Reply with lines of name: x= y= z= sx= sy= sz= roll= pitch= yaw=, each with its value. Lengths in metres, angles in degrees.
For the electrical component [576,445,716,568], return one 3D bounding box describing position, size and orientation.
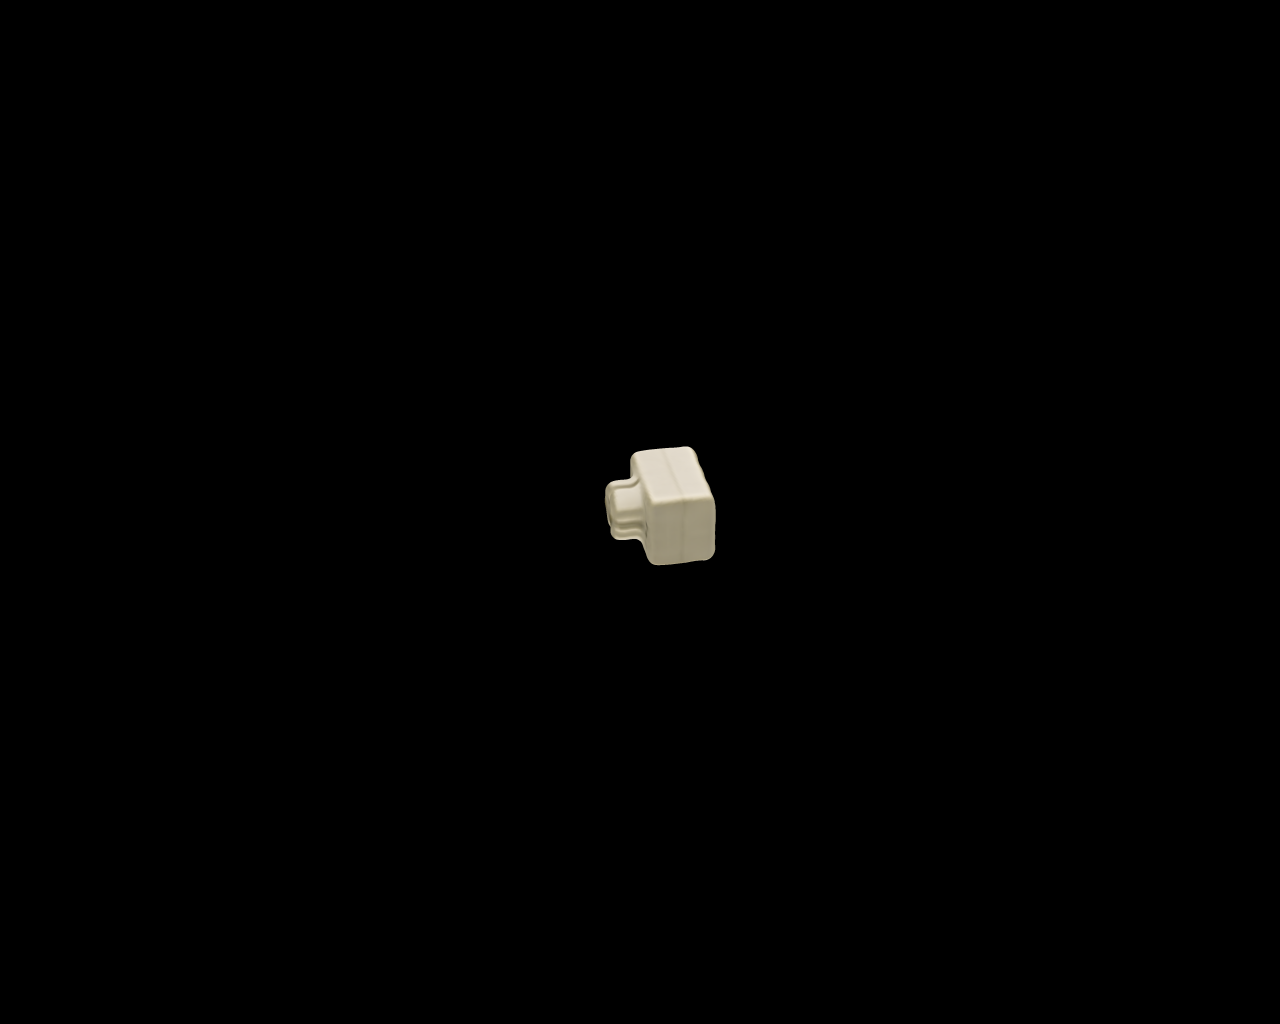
electrical component: x=0.001 y=-0.003 z=0.650 sx=0.077 sy=0.047 sz=0.066 roll=-6 pitch=33 yaw=-9
